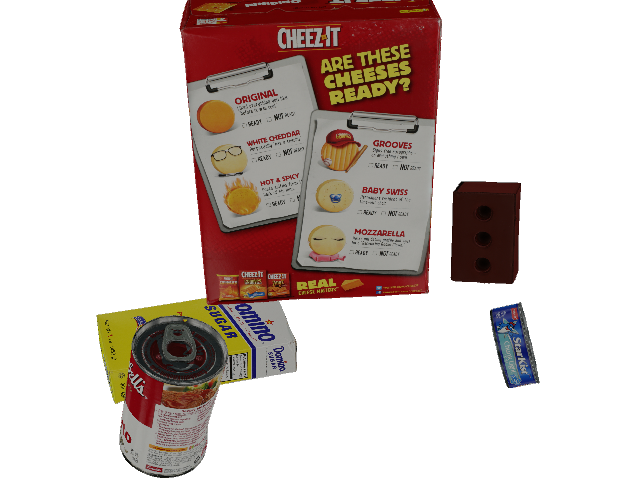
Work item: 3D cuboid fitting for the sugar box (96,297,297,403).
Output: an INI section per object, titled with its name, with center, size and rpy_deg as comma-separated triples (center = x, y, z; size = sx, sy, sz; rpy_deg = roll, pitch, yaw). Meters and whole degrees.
[sugar box]
center = -0.118, 0.097, 1.016
size = 0.176, 0.048, 0.093
rpy_deg = -11, 35, -14

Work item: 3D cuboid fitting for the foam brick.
[foam brick]
center = 0.138, -0.007, 0.885
size = 0.053, 0.078, 0.051
rpy_deg = 2, 15, 15

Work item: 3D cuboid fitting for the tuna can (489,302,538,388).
[tuna can]
center = 0.201, 0.109, 1.108
size = 0.034, 0.086, 0.086
rpy_deg = -13, -3, 11

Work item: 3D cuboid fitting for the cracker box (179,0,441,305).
[cracker box]
center = -0.005, -0.062, 0.739
size = 0.164, 0.214, 0.072
rpy_deg = -3, 33, -2

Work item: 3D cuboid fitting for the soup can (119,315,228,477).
[soup can]
center = -0.108, 0.114, 0.774
size = 0.068, 0.102, 0.068
rpy_deg = 9, 37, -7
